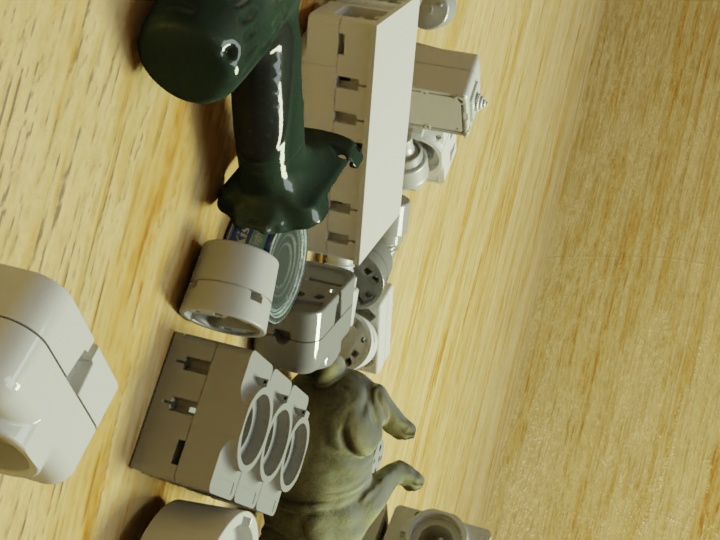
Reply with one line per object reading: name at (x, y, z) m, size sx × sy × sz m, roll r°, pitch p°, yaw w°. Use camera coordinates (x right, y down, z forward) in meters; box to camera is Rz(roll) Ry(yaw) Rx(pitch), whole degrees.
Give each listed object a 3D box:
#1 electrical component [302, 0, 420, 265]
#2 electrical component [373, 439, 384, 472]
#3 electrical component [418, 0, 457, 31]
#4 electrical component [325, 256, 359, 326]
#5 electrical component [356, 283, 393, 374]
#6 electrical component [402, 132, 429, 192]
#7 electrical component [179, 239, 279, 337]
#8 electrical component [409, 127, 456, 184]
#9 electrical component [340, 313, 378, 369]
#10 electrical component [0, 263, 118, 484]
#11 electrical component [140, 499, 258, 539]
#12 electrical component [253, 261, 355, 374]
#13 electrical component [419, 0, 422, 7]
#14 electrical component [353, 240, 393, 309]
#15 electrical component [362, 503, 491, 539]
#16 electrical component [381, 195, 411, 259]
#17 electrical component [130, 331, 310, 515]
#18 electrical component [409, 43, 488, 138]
electrical component at (-0.005, -0.114, 0.831) m, size 0.105 × 0.060 × 0.186 m, roll -52°, pitch 151°, yaw -58°
electrical component at (-0.009, 0.181, 1.065) m, size 0.045 × 0.055 × 0.045 m, roll 12°, pitch 90°, yaw -75°
electrical component at (0.074, -0.256, 1.044) m, size 0.078 × 0.040 × 0.040 m, roll -43°, pitch 143°, yaw -65°
electrical component at (-0.021, 0.014, 0.916) m, size 0.040 × 0.040 × 0.078 m, roll -18°, pitch 119°, yaw -73°
electrical component at (0.009, 0.042, 1.031) m, size 0.075 × 0.047 × 0.083 m, roll -57°, pitch 155°, yaw -52°
electrical component at (0.044, -0.109, 1.049) m, size 0.062 × 0.043 × 0.043 m, roll 78°, pitch 28°, yaw -54°
electrical component at (-0.080, 0.011, 0.675) m, size 0.055 × 0.055 × 0.047 m, roll 62°, pitch 39°, yaw -68°
electrical component at (0.067, -0.135, 1.094) m, size 0.089 × 0.050 × 0.055 m, roll 83°, pitch 24°, yaw -51°
electrical component at (-0.012, 0.064, 0.963) m, size 0.047 × 0.055 × 0.055 m, roll 24°, pitch 78°, yaw -78°
electrical component at (-0.148, 0.048, 0.456) m, size 0.095 × 0.054 × 0.059 m, roll 81°, pitch 26°, yaw -53°
electrical component at (-0.114, 0.199, 0.687) m, size 0.108 × 0.060 × 0.108 m, roll 13°, pitch 90°, yaw -75°
electrical component at (-0.043, 0.038, 0.830) m, size 0.095 × 0.054 × 0.059 m, roll -47°, pitch 146°, yaw -62°
electrical component at (0.027, -0.233, 0.881) m, size 0.055 × 0.045 × 0.045 m, roll 27°, pitch 76°, yaw -75°
electrical component at (0.000, 0.000, 0.956) m, size 0.047 × 0.055 × 0.055 m, roll -57°, pitch 155°, yaw -61°
electrical component at (0.014, 0.262, 0.959) m, size 0.060 × 0.186 × 0.105 m, roll 85°, pitch 23°, yaw -47°
electrical component at (0.026, -0.040, 1.042) m, size 0.040 × 0.040 × 0.078 m, roll -47°, pitch 146°, yaw -62°
electrical component at (-0.084, 0.108, 0.721) m, size 0.150 × 0.062 × 0.089 m, roll 59°, pitch 46°, yaw -69°
electrical component at (0.076, -0.170, 1.009) m, size 0.061 × 0.096 × 0.061 m, roll 77°, pitch 28°, yaw -59°
